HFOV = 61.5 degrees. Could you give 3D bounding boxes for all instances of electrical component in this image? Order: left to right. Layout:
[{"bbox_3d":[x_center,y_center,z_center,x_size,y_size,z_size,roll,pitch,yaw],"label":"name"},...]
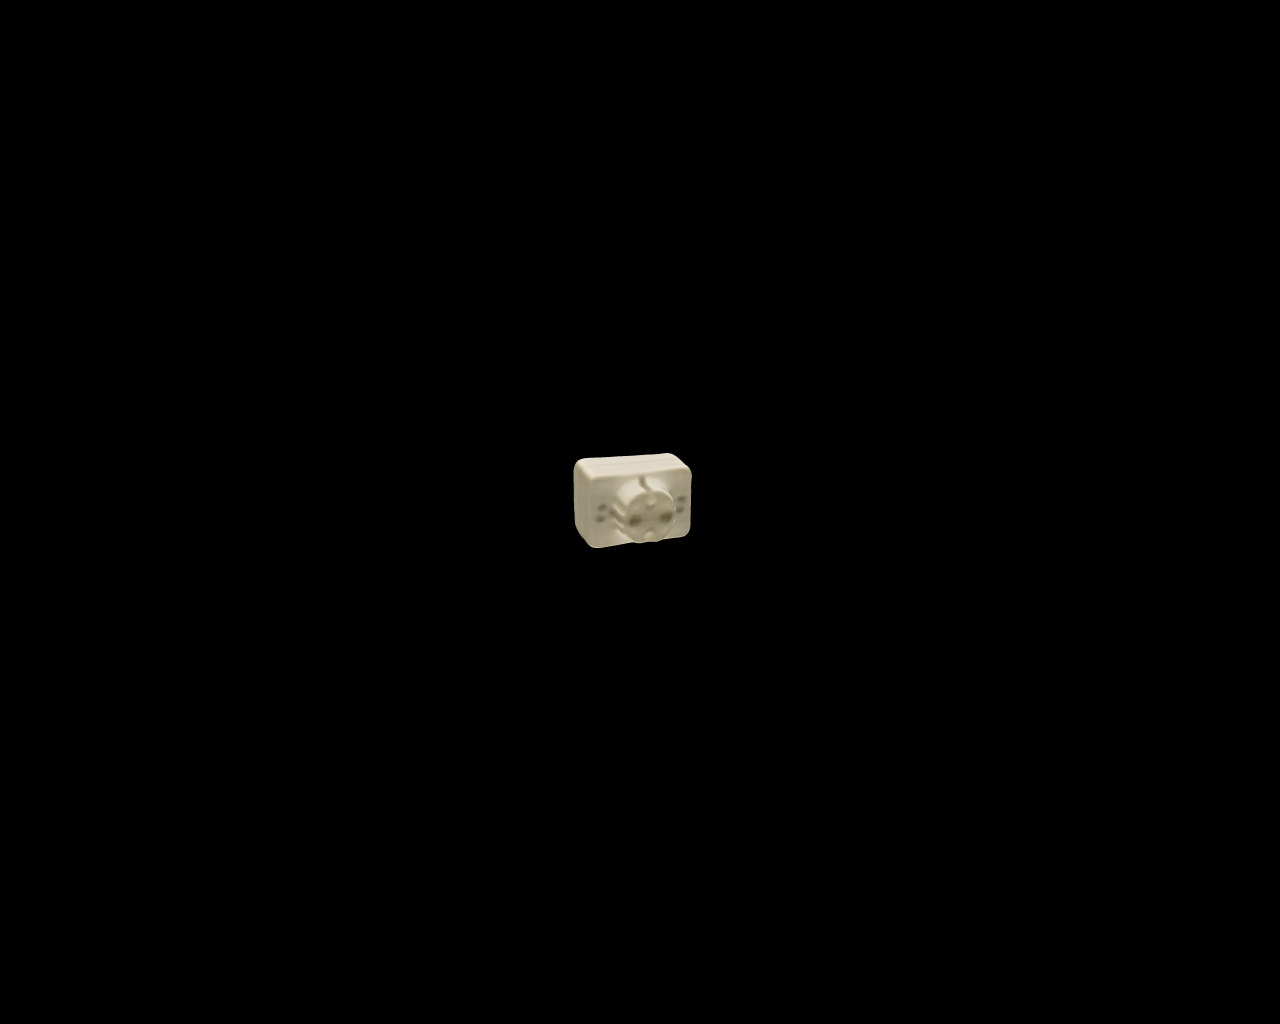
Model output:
[{"bbox_3d":[0.001,-0.003,0.650,0.066,0.047,0.077,-6,20,-16],"label":"electrical component"}]
